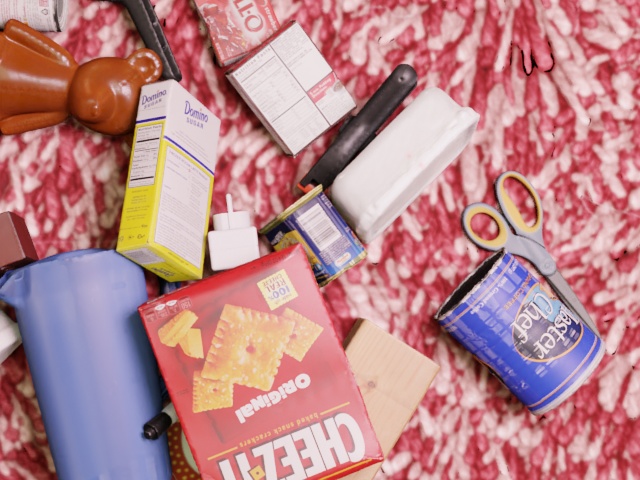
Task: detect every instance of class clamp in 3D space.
[{"bbox_3d":[-0.184,-0.284,1.090,0.210,0.036,0.165,38,103,8],"label":"clamp"},{"bbox_3d":[0.044,-0.114,1.090,0.039,0.120,0.172,45,107,5],"label":"clamp"}]

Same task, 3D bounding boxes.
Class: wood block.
[{"bbox_3d":[0.025,0.189,1.064,0.091,0.090,0.206,32,86,0],"label":"wood block"}]

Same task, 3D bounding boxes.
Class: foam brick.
[{"bbox_3d":[-0.317,0.006,1.062,0.053,0.078,0.051,-20,86,-4],"label":"foam brick"}]

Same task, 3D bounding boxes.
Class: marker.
[{"bbox_3d":[-0.129,0.155,1.032,0.020,0.020,0.120,50,44,0],"label":"marker"}]

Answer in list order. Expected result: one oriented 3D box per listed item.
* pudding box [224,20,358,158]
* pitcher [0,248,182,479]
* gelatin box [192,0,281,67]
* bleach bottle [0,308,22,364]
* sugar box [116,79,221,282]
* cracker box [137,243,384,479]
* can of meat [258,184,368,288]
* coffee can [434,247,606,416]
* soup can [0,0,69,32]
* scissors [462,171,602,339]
[{"bbox_3d":[-0.029,-0.154,1.093,0.090,0.039,0.113,-39,105,-3],"label":"pudding box"},{"bbox_3d":[-0.209,0.128,1.044,0.149,0.145,0.243,-11,91,8],"label":"pitcher"},{"bbox_3d":[-0.087,-0.235,1.111,0.073,0.030,0.089,-23,88,-4],"label":"gelatin box"},{"bbox_3d":[-0.409,0.034,1.057,0.103,0.068,0.251,-42,88,15],"label":"bleach bottle"},{"bbox_3d":[-0.146,-0.057,1.043,0.048,0.093,0.176,-9,64,25],"label":"sugar box"},{"bbox_3d":[-0.055,0.130,0.983,0.164,0.072,0.214,-21,86,-4],"label":"cracker box"},{"bbox_3d":[-0.007,0.001,1.066,0.057,0.102,0.084,-37,92,-22],"label":"can of meat"},{"bbox_3d":[0.200,0.091,1.072,0.140,0.103,0.103,44,85,0],"label":"coffee can"},{"bbox_3d":[-0.311,-0.247,1.081,0.102,0.068,0.068,3,87,-4],"label":"soup can"},{"bbox_3d":[0.216,0.027,1.120,0.096,0.016,0.202,-20,88,-3],"label":"scissors"}]
